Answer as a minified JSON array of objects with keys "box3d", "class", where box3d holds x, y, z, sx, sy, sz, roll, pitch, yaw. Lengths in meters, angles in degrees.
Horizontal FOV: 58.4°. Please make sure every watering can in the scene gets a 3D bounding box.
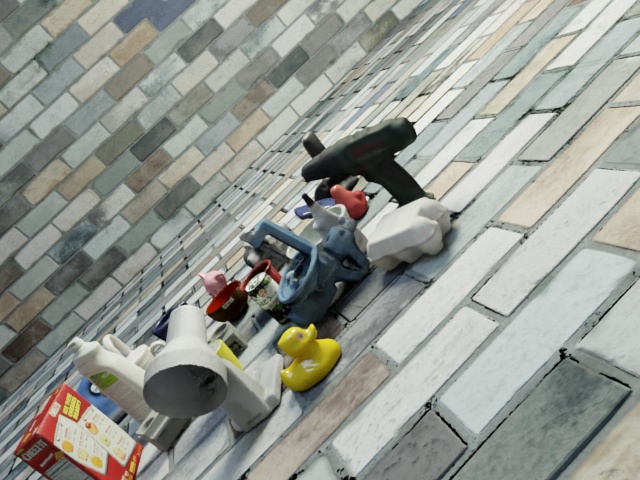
[{"box3d":[-0.429,0.296,1.315,0.173,0.194,0.100,-51,20,-24],"class":"watering can"}]

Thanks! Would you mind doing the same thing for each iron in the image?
[{"box3d":[-0.518,0.355,1.457,0.258,0.142,0.118,-46,18,-11],"class":"iron"}]

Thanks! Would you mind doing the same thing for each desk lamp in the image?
[{"box3d":[-0.170,0.212,0.916,0.118,0.214,0.203,-38,18,15],"class":"desk lamp"}]

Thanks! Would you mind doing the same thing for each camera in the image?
[{"box3d":[-0.145,0.022,1.491,0.143,0.101,0.136,-50,19,-21],"class":"camera"}]

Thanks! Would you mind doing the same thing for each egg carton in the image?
[{"box3d":[0.150,-0.010,0.978,0.150,0.069,0.107,-25,25,44],"class":"egg carton"}]

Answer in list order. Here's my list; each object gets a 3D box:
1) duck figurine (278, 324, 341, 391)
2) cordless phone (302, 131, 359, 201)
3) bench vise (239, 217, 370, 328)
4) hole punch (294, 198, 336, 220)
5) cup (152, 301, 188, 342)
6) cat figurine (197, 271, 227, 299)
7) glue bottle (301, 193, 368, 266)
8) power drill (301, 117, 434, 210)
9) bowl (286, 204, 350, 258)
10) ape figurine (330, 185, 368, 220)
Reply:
[{"box3d":[-0.030,0.179,0.903,0.104,0.086,0.077,-43,18,0],"class":"duck figurine"},{"box3d":[-0.001,-0.185,1.517,0.094,0.185,0.148,-23,26,46],"class":"cordless phone"},{"box3d":[-0.032,0.023,1.046,0.121,0.220,0.208,-15,33,55],"class":"bench vise"},{"box3d":[-0.001,-0.067,1.403,0.101,0.091,0.108,-43,18,0],"class":"hole punch"},{"box3d":[-0.367,0.228,1.501,0.091,0.095,0.118,-15,33,56],"class":"cup"},{"box3d":[-0.277,0.121,1.517,0.067,0.118,0.127,-50,19,-19],"class":"cat figurine"},{"box3d":[0.022,-0.026,1.122,0.078,0.173,0.037,-52,20,-27],"class":"glue bottle"},{"box3d":[0.107,-0.119,1.094,0.229,0.209,0.075,-34,20,25],"class":"power drill"},{"box3d":[0.011,0.004,1.236,0.167,0.075,0.167,-38,18,15],"class":"bowl"},{"box3d":[0.061,-0.091,1.322,0.077,0.092,0.076,-38,19,16],"class":"ape figurine"}]
